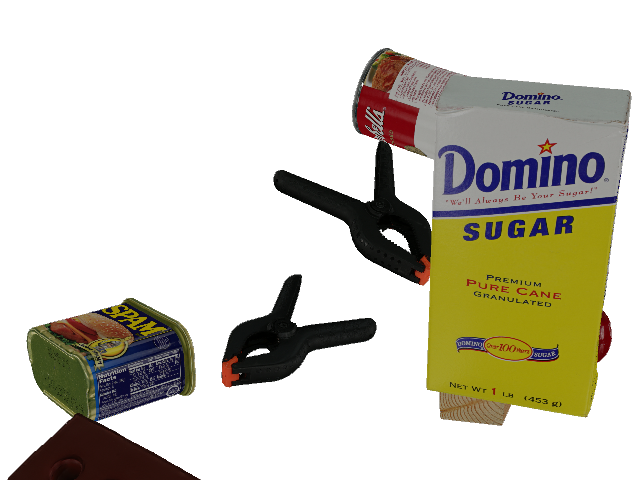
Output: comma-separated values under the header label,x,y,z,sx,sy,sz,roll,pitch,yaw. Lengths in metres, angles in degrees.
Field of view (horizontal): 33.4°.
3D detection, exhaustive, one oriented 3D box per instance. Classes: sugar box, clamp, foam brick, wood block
label,x,y,z,sx,sy,sz,roll,pitch,yaw
sugar box,0.105,0.006,0.560,0.093,0.176,0.048,7,33,16
clamp,-0.041,0.092,1.092,0.171,0.039,0.120,-21,37,-33
foam brick,-0.085,0.119,0.439,0.078,0.051,0.052,21,45,26
wood block,0.240,0.180,1.545,0.091,0.090,0.205,3,17,20
clamp,0.053,-0.029,1.219,0.164,0.210,0.036,-14,-38,-25

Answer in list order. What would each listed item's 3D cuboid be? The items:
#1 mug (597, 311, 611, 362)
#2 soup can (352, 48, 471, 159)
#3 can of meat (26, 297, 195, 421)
label,x,y,z,sx,sy,sz,roll,pitch,yaw
mug,0.195,0.059,0.877,0.093,0.081,0.117,-20,34,-26
soup can,0.084,-0.096,0.790,0.102,0.068,0.068,22,9,23
can of meat,-0.153,0.086,0.773,0.083,0.057,0.102,-15,22,-36
